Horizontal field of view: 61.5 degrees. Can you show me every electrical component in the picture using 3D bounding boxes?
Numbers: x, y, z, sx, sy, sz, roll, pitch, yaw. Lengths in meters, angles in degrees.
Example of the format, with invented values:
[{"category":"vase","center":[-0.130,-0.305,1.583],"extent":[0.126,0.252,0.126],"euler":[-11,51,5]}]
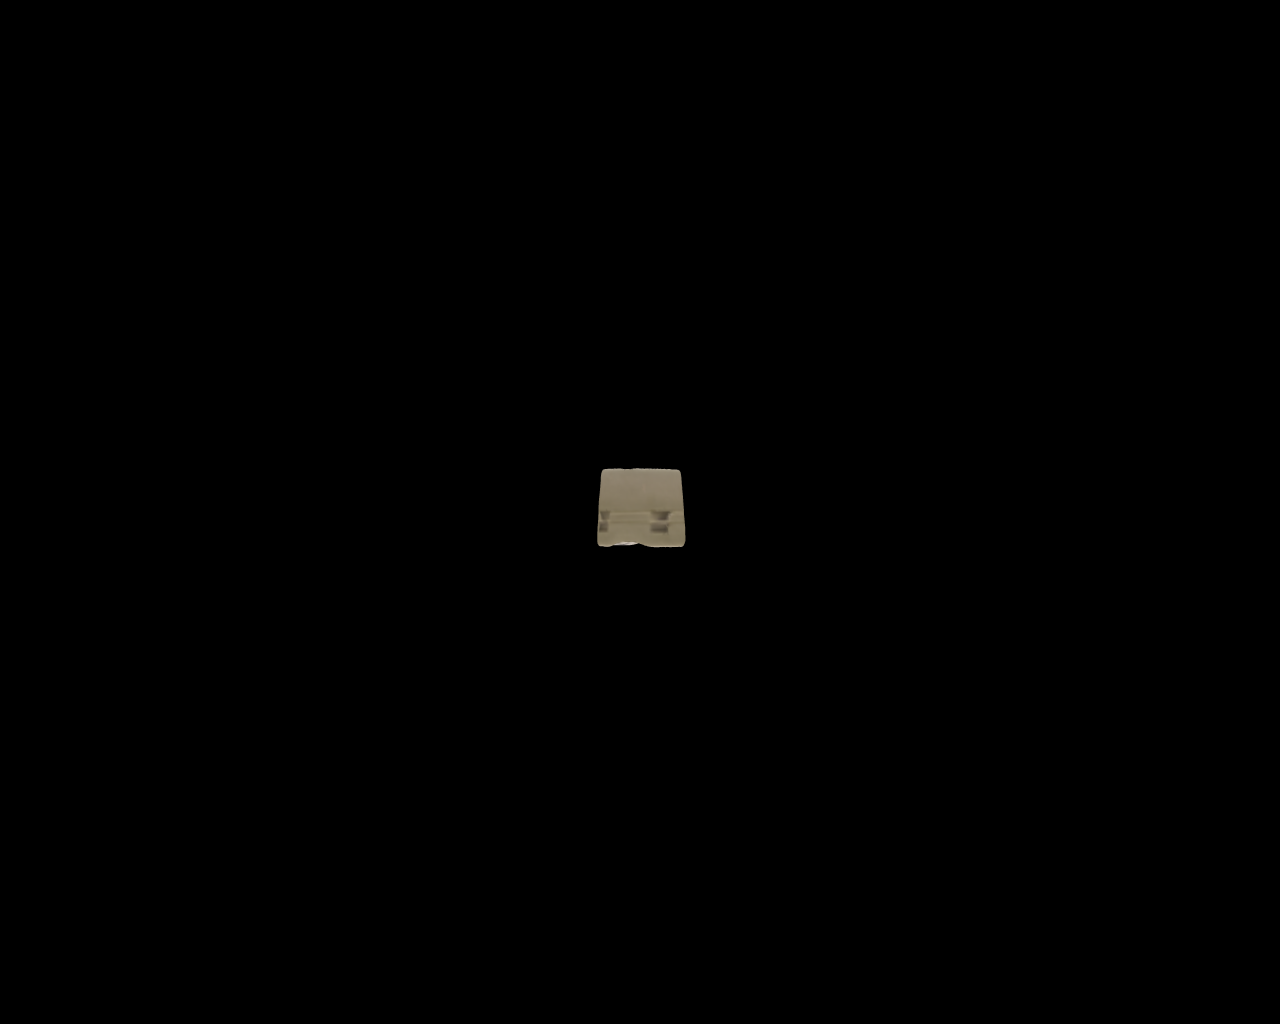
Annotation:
[{"category":"electrical component","center":[0.001,-0.003,0.650],"extent":[0.055,0.047,0.055],"euler":[0,0,0]}]
